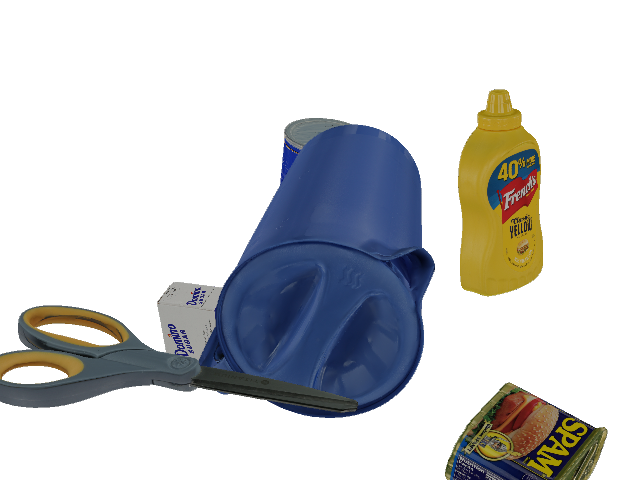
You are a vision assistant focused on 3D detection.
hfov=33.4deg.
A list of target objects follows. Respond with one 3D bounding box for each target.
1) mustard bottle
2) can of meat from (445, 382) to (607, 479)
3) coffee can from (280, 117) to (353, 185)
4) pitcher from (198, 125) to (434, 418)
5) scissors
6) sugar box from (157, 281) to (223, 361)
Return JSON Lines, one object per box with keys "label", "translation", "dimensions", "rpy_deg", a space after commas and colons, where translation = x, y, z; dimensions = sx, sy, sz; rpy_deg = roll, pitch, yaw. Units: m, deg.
{"label": "mustard bottle", "translation": [0.173, -0.049, 1.024], "dimensions": [0.096, 0.192, 0.058], "rpy_deg": [-20, 24, -36]}
{"label": "can of meat", "translation": [0.156, 0.163, 0.810], "dimensions": [0.084, 0.057, 0.101], "rpy_deg": [27, 40, 27]}
{"label": "coffee can", "translation": [0.000, -0.068, 1.320], "dimensions": [0.103, 0.140, 0.103], "rpy_deg": [5, 28, -3]}
{"label": "pitcher", "translation": [0.005, 0.012, 0.776], "dimensions": [0.149, 0.145, 0.242], "rpy_deg": [9, 28, 4]}
{"label": "scissors", "translation": [-0.090, 0.075, 0.556], "dimensions": [0.202, 0.016, 0.096], "rpy_deg": [16, 29, 27]}
{"label": "sugar box", "translation": [-0.067, 0.096, 1.049], "dimensions": [0.176, 0.093, 0.048], "rpy_deg": [9, 36, 18]}
